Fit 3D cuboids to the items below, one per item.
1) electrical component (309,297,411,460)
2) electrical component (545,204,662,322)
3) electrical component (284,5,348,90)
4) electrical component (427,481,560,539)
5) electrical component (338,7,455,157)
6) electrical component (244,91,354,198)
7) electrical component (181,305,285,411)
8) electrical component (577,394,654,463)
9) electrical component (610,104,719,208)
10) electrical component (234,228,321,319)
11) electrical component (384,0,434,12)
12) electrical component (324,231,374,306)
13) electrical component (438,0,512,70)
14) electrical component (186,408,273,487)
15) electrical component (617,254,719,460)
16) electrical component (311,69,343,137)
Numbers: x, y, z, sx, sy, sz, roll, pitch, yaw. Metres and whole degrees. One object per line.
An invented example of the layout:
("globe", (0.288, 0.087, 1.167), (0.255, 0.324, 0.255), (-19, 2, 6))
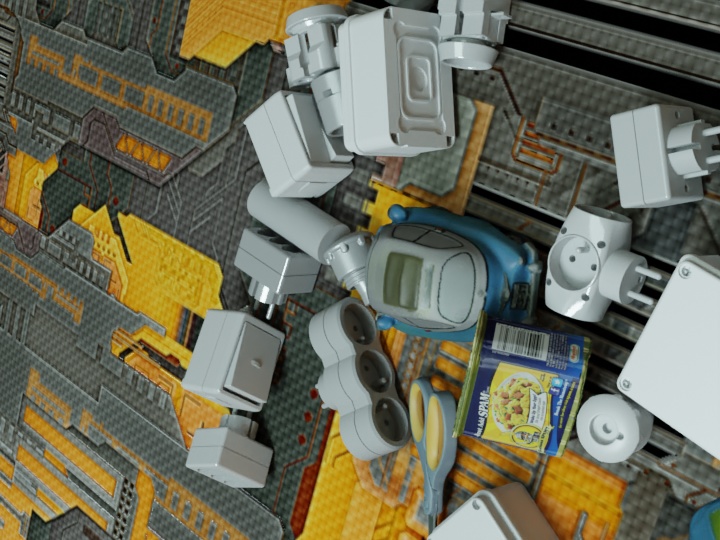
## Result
("electrical component", (-0.012, 0.100, 0.945), (0.074, 0.052, 0.138), (-29, 74, 39))
("electrical component", (0.180, 0.001, 0.777), (0.079, 0.044, 0.077), (25, 109, 38))
("electrical component", (-0.034, -0.198, 0.947), (0.078, 0.058, 0.057), (-14, 86, 41))
("electrical component", (0.114, 0.232, 0.838), (0.078, 0.057, 0.113), (-49, 62, 32))
("electrical component", (0.029, -0.151, 0.878), (0.057, 0.078, 0.113), (-3, 90, 49))
("electrical component", (-0.055, -0.120, 0.966), (0.061, 0.062, 0.096), (-34, 70, 37))
("electrical component", (-0.114, 0.079, 1.015), (0.061, 0.062, 0.096), (3, 69, 41))
("electrical component", (0.188, 0.109, 0.764), (0.048, 0.062, 0.048), (2, 93, 40))
("electrical component", (0.219, -0.080, 0.733), (0.077, 0.047, 0.065), (-9, 86, 47))
("electrical component", (-0.082, 0.008, 1.005), (0.066, 0.047, 0.076), (32, 112, 36))
("electrical component", (0.047, -0.244, 0.883), (0.043, 0.043, 0.062), (34, 113, 35))
("electrical component", (0.000, 0.000, 0.937), (0.048, 0.048, 0.062), (-32, 79, 38))
("electrical component", (0.088, -0.190, 0.849), (0.066, 0.048, 0.055), (8, 90, 41))
("electrical component", (-0.121, 0.164, 1.042), (0.047, 0.066, 0.076), (-10, 57, 41))
("electrical component", (0.245, 0.060, 0.715), (0.109, 0.056, 0.108), (37, 115, 34))
("electrical component", (-0.010, -0.145, 0.932), (0.055, 0.055, 0.047), (-18, 84, 40))
